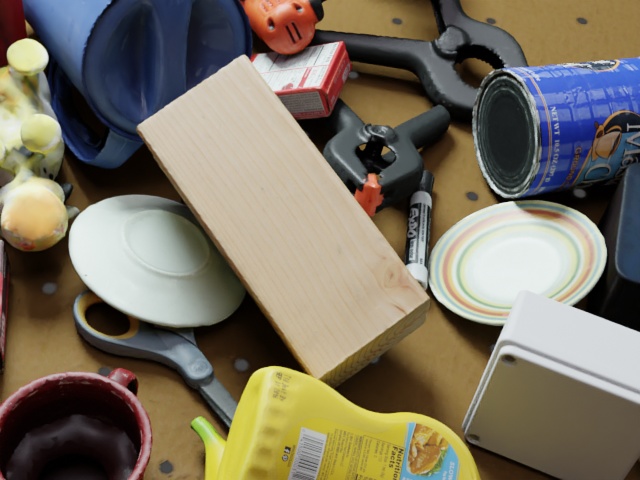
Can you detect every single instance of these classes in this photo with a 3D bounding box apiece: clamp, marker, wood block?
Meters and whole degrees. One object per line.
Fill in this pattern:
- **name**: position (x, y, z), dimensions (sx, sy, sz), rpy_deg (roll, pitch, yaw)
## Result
- **clamp**: position (0.035, -0.077, 0.851), dimensions (0.120, 0.039, 0.171), rpy_deg (10, 31, 11)
- **clamp**: position (0.101, -0.164, 0.935), dimensions (0.164, 0.036, 0.210), rpy_deg (-39, 76, -13)
- **marker**: position (0.077, -0.010, 0.828), dimensions (0.020, 0.020, 0.121), rpy_deg (10, 49, -1)
- **wood block**: position (-0.024, -0.008, 0.720), dimensions (0.091, 0.090, 0.206), rpy_deg (-35, 76, -6)

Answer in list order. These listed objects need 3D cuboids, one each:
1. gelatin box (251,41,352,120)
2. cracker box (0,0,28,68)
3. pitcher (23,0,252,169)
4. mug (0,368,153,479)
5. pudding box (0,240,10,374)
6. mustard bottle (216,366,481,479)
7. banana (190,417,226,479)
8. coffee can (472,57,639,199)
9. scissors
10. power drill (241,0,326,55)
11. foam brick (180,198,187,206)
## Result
- **gelatin box**: position (-0.025, -0.128, 0.880), dimensions (0.089, 0.030, 0.073), rpy_deg (-4, 38, 22)
- **cracker box**: position (-0.329, -0.154, 0.794), dimensions (0.213, 0.164, 0.072), rpy_deg (-19, 53, -23)
- **pitcher**: position (-0.171, -0.175, 0.844), dimensions (0.149, 0.145, 0.243), rpy_deg (-30, 42, -17)
- **mug**: position (-0.141, 0.130, 0.637), dimensions (0.093, 0.081, 0.117), rpy_deg (19, 50, 7)
- **pudding box**: position (-0.268, 0.046, 0.716), dimensions (0.113, 0.039, 0.090), rpy_deg (-3, 52, -10)
- **mustard bottle**: position (0.037, 0.148, 0.642), dimensions (0.191, 0.058, 0.096), rpy_deg (21, 73, -16)
- **banana**: position (-0.082, 0.195, 0.624), dimensions (0.070, 0.037, 0.197), rpy_deg (8, 46, 21)
- **coffee can**: position (0.208, -0.092, 0.857), dimensions (0.140, 0.103, 0.103), rpy_deg (-8, 52, -19)
- **scissors**: position (-0.103, 0.089, 0.719), dimensions (0.096, 0.016, 0.202), rpy_deg (-13, 52, -20)
- **power drill**: position (0.005, -0.248, 0.938), dimensions (0.187, 0.057, 0.184), rpy_deg (-33, 39, -1)
- **foam brick**: position (-0.069, -0.058, 0.826), dimensions (0.051, 0.053, 0.078), rpy_deg (21, 49, 8)
